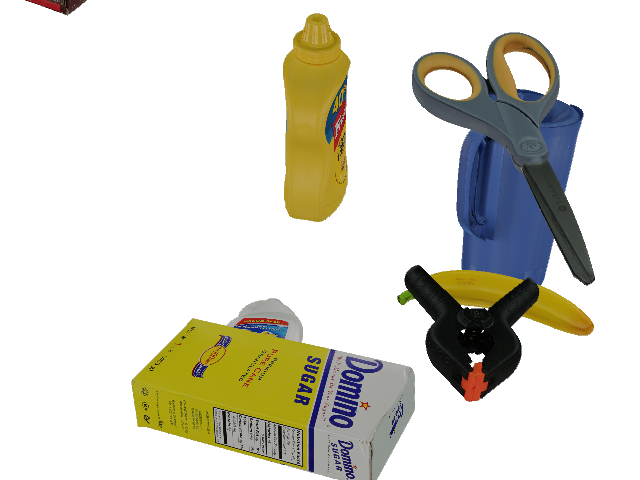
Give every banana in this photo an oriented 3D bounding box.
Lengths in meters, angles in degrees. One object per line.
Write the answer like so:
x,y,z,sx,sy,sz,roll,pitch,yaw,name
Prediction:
0.182,0.063,1.104,0.198,0.037,0.069,7,41,12,banana

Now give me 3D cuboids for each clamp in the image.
0.140,0.074,0.911,0.120,0.039,0.171,-3,33,-1,clamp

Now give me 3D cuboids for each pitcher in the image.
0.234,-0.056,1.328,0.149,0.243,0.145,3,27,0,pitcher

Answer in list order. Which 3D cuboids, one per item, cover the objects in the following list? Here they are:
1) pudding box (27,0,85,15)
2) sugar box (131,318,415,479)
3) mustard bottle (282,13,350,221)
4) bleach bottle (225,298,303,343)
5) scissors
-0.202,-0.218,0.800,0.090,0.039,0.113,20,38,7,pudding box
-0.031,0.108,0.737,0.176,0.048,0.093,8,29,21,sugar box
-0.004,-0.116,0.959,0.058,0.192,0.096,10,44,11,mustard bottle
-0.076,0.121,1.115,0.102,0.068,0.250,6,20,4,bleach bottle
0.096,-0.053,0.591,0.096,0.201,0.016,2,-44,6,scissors
